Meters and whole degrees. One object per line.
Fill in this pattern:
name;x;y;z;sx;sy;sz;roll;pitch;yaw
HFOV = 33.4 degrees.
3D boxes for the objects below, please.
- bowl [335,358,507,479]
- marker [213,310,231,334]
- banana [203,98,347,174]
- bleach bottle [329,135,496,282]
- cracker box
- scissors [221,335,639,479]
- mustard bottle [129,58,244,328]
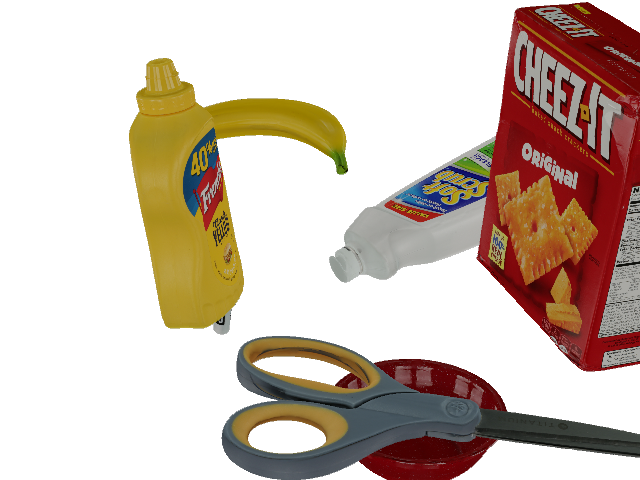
bowl;0.086;0.172;0.967;0.162;0.055;0.162;0;27;0
marker;-0.107;0.057;1.207;0.020;0.121;0.020;6;38;-5
banana;-0.053;-0.112;1.052;0.198;0.037;0.069;11;46;23
bleach bottle;0.124;-0.024;1.046;0.250;0.068;0.103;-28;45;-19
cracker box;0.186;-0.040;0.759;0.072;0.214;0.164;-9;33;-18
scissors;0.045;0.086;0.461;0.202;0.016;0.096;15;35;22
mustard bottle;-0.101;-0.038;0.781;0.058;0.191;0.096;-1;25;17
